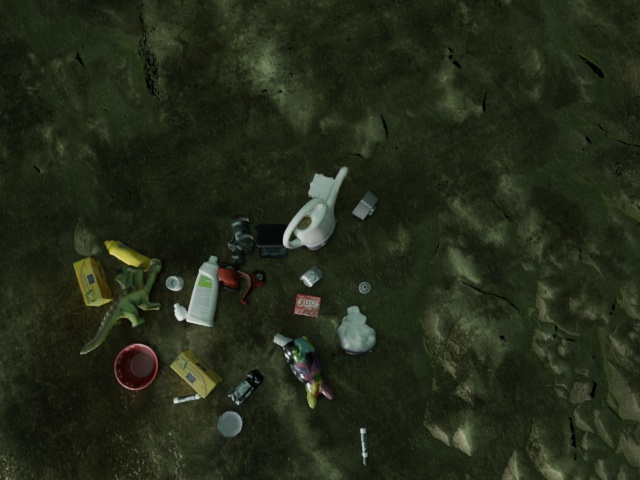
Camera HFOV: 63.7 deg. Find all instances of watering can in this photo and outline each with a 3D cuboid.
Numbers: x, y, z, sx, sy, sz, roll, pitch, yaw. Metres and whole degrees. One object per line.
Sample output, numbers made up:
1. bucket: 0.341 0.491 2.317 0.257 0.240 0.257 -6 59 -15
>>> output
1. watering can: 0.006 -0.093 1.854 0.105 0.221 0.349 40 84 27

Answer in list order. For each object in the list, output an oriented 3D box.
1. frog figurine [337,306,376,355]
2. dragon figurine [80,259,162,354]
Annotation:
1. frog figurine: 0.130 0.317 1.816 0.137 0.123 0.159 4 92 24
2. dragon figurine: -0.686 0.195 1.807 0.122 0.418 0.238 13 121 21
